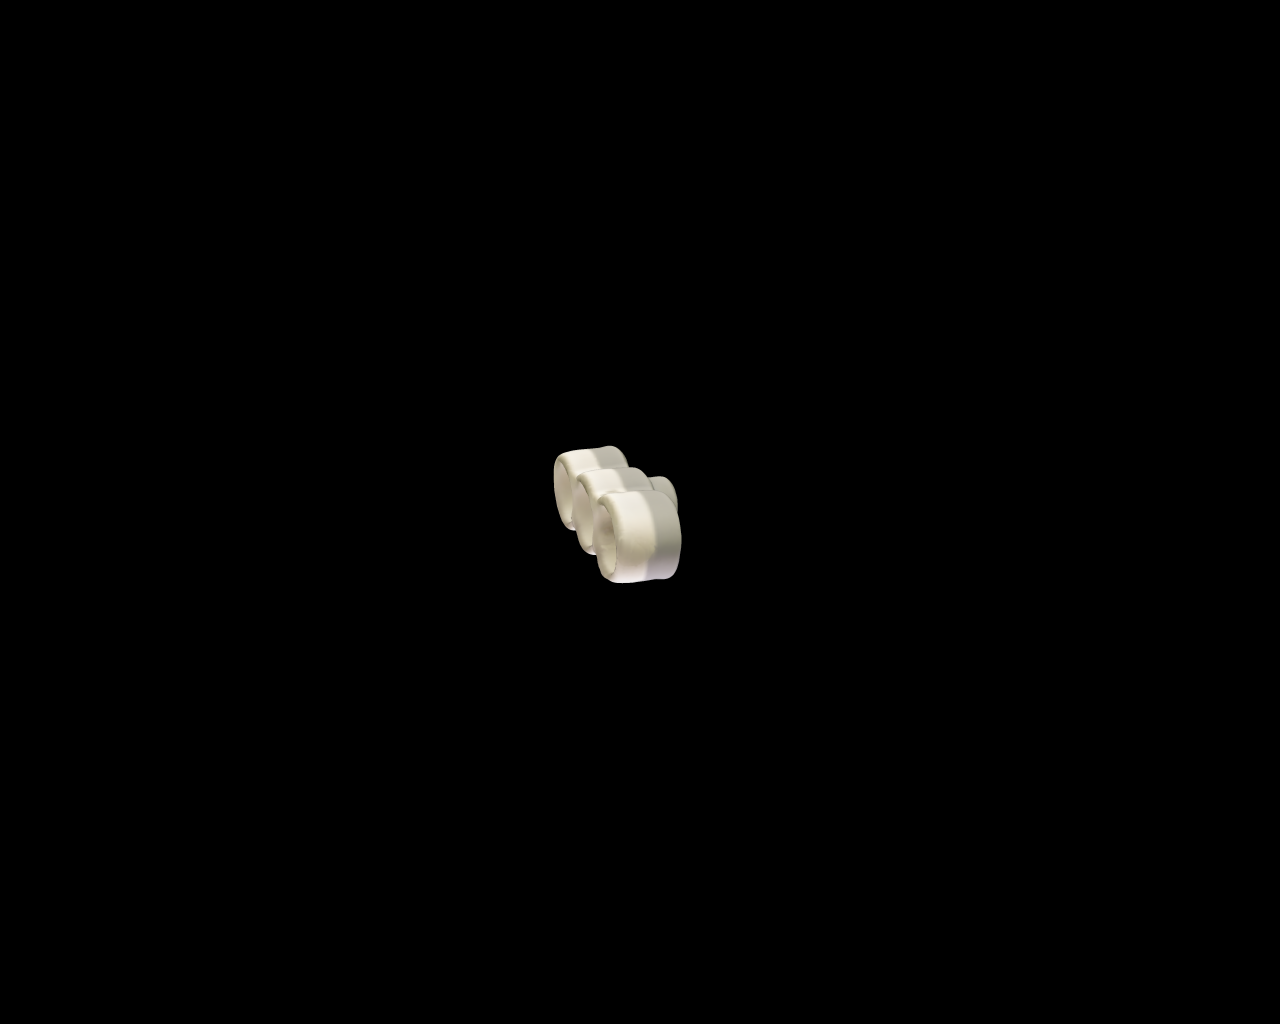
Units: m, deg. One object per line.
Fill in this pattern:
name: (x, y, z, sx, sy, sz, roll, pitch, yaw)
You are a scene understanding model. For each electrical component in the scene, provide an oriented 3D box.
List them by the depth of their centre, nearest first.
electrical component: (0.001, -0.003, 0.650, 0.074, 0.052, 0.138, -7, 22, -18)
